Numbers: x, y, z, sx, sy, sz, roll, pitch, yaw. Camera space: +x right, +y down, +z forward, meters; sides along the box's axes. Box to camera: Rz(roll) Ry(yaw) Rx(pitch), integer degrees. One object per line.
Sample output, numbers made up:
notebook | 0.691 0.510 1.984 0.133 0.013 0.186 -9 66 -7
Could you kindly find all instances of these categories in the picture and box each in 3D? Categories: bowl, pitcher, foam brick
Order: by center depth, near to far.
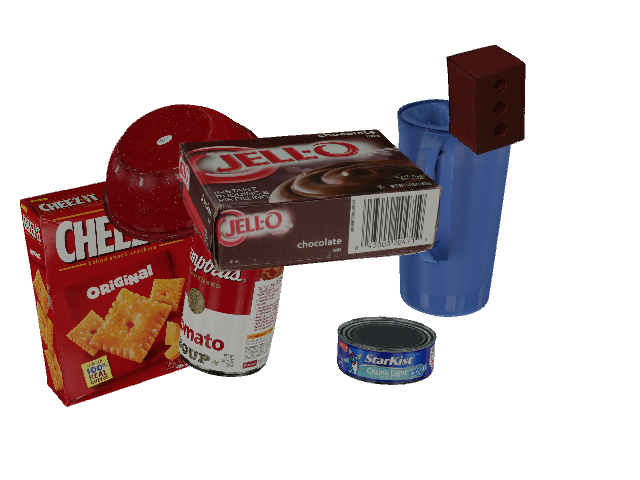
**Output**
foam brick | 0.149 -0.127 0.958 0.053 0.078 0.051 -19 35 -16
bowl | -0.135 -0.075 0.984 0.162 0.162 0.055 0 -41 19
pitcher | 0.147 -0.034 1.243 0.149 0.243 0.145 -8 24 -21

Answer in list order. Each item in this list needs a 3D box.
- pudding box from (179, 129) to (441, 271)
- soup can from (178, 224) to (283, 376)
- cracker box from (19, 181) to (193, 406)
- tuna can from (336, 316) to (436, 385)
pudding box | -0.008 -0.023 0.534 0.113 0.039 0.090 -4 26 -17
soup can | -0.063 0.037 0.765 0.068 0.102 0.068 9 21 -4
cracker box | -0.214 0.049 1.125 0.163 0.214 0.072 -15 25 -29
tuna can | 0.057 0.095 0.928 0.086 0.034 0.086 2 14 -1
